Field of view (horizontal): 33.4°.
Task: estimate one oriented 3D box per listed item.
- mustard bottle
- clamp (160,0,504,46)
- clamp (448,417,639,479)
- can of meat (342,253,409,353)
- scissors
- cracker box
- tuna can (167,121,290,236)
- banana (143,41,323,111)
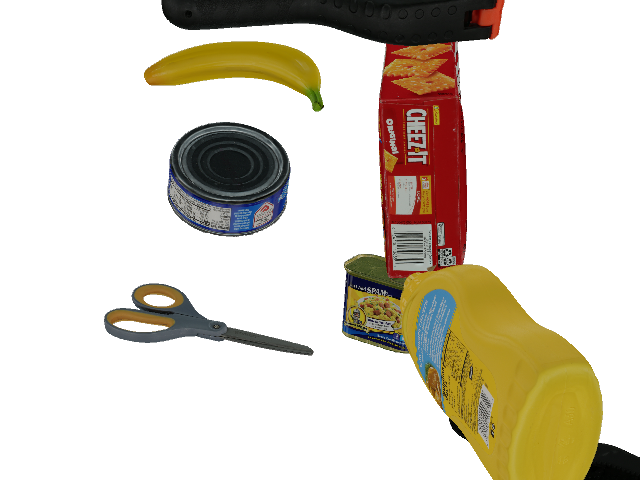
[{"bbox_3d":[0.095,0.069,0.648,0.058,0.096,0.192,-9,27,-17],"label":"mustard bottle"},{"bbox_3d":[0.006,-0.128,0.553,0.172,0.039,0.120,14,43,17],"label":"clamp"},{"bbox_3d":[0.188,0.212,0.879,0.210,0.036,0.164,3,38,24],"label":"clamp"},{"bbox_3d":[0.074,0.071,1.181,0.102,0.084,0.057,16,24,28],"label":"can of meat"},{"bbox_3d":[-0.107,0.076,1.039,0.201,0.016,0.096,3,32,-1],"label":"scissors"},{"bbox_3d":[0.094,-0.088,0.959,0.072,0.164,0.213,-1,27,8],"label":"cracker box"},{"bbox_3d":[-0.064,-0.045,0.750,0.086,0.086,0.034,0,-44,-10],"label":"tuna can"},{"bbox_3d":[-0.080,-0.173,1.072,0.198,0.037,0.069,10,44,20],"label":"banana"}]
